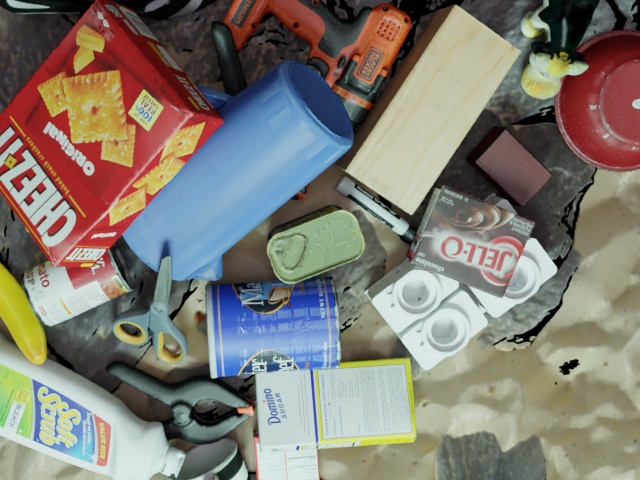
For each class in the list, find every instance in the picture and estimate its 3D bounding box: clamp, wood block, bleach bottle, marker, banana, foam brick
[{"bbox_3d":[-0.162,0.184,1.204,0.171,0.039,0.120,-12,104,0],"label":"clamp"},{"bbox_3d":[-0.099,-0.113,1.157,0.165,0.036,0.210,-33,111,26],"label":"clamp"},{"bbox_3d":[0.114,-0.140,1.155,0.090,0.091,0.206,33,94,-9],"label":"wood block"},{"bbox_3d":[-0.264,0.192,1.165,0.251,0.068,0.102,22,97,1],"label":"bleach bottle"},{"bbox_3d":[0.071,-0.030,1.202,0.121,0.020,0.020,36,93,-8],"label":"marker"},{"bbox_3d":[-0.359,0.053,1.155,0.198,0.069,0.037,43,127,-4],"label":"banana"},{"bbox_3d":[0.211,-0.082,1.189,0.078,0.053,0.051,43,92,-9],"label":"foam brick"}]

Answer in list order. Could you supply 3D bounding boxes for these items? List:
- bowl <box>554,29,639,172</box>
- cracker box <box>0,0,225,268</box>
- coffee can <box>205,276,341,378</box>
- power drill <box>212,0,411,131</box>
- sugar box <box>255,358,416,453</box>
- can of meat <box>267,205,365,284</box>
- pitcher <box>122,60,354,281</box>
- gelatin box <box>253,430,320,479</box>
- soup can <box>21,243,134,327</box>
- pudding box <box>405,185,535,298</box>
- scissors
[{"bbox_3d":[0.347,-0.154,1.190,0.162,0.055,0.162,-1,98,-4],"label":"bowl"},{"bbox_3d":[-0.222,-0.102,1.045,0.214,0.072,0.164,-45,72,17],"label":"cracker box"},{"bbox_3d":[-0.052,0.095,1.167,0.140,0.103,0.103,-4,98,-5],"label":"coffee can"},{"bbox_3d":[-0.018,-0.200,1.155,0.187,0.057,0.184,27,98,-9],"label":"power drill"},{"bbox_3d":[0.017,0.186,1.200,0.176,0.048,0.093,-3,71,-1],"label":"sugar box"},{"bbox_3d":[-0.008,0.002,1.167,0.102,0.084,0.057,-22,99,-2],"label":"can of meat"},{"bbox_3d":[-0.094,-0.081,1.083,0.243,0.145,0.149,-35,143,25],"label":"pitcher"},{"bbox_3d":[-0.038,0.261,1.228,0.073,0.030,0.089,-5,98,-5],"label":"gelatin box"},{"bbox_3d":[-0.263,0.045,1.161,0.102,0.068,0.068,-24,99,-1],"label":"soup can"},{"bbox_3d":[0.160,0.001,1.140,0.113,0.039,0.090,21,95,-8],"label":"pudding box"},{"bbox_3d":[-0.187,0.070,1.136,0.096,0.202,0.016,11,53,13],"label":"scissors"}]
